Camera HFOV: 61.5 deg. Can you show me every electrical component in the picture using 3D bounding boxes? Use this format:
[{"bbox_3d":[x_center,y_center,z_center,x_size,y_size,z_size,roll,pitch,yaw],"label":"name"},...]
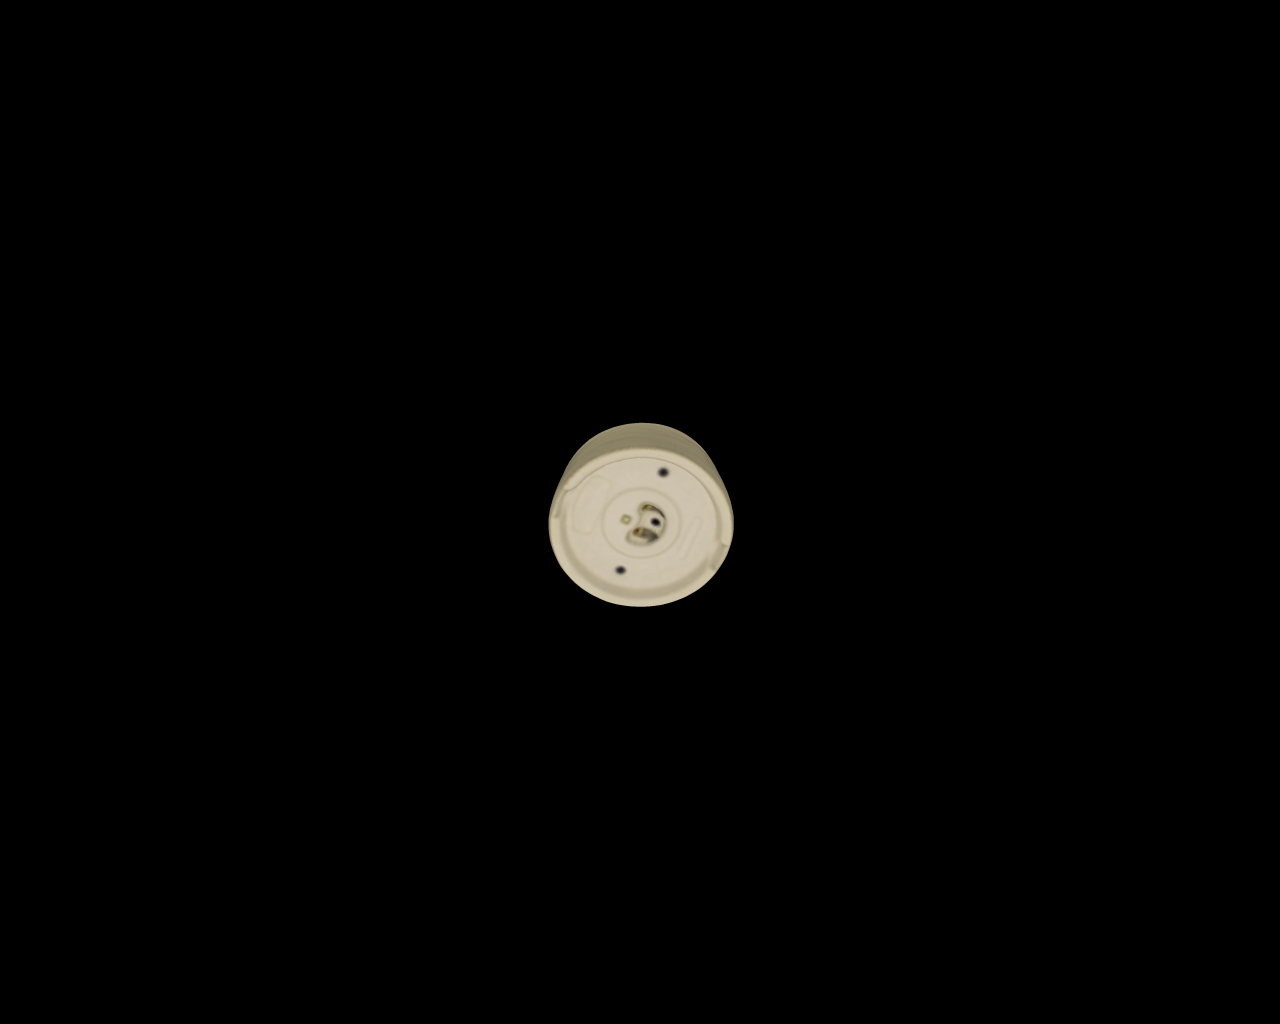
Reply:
[{"bbox_3d":[0.001,-0.003,0.650,0.108,0.108,0.060,0,27,0],"label":"electrical component"}]
